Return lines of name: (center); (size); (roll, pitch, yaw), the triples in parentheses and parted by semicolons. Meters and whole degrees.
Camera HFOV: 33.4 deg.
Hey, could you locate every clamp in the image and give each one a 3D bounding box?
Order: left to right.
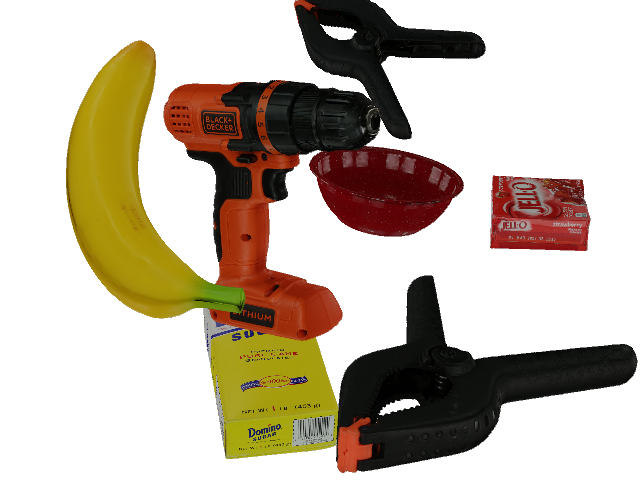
clamp: (0.055, -0.171, 0.930); (0.120, 0.172, 0.039); (-38, -24, -20)
clamp: (0.071, 0.079, 0.651); (0.165, 0.036, 0.209); (23, 31, 40)

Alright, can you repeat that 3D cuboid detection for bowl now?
bowl: (0.066, -0.047, 1.114); (0.162, 0.055, 0.162); (6, 23, -3)

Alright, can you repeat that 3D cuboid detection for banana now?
banana: (-0.099, -0.029, 0.559); (0.069, 0.198, 0.037); (-12, -36, -17)

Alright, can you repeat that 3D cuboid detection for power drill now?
power drill: (-0.030, -0.025, 0.783); (0.185, 0.188, 0.057); (9, 21, 38)

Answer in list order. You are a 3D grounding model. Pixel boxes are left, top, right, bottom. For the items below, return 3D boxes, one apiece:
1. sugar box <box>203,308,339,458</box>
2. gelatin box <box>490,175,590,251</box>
sugar box: (-0.046, 0.108, 0.907); (0.093, 0.048, 0.176); (-4, 33, -11)
gelatin box: (0.171, -0.023, 0.837); (0.073, 0.030, 0.089); (3, 24, 9)
